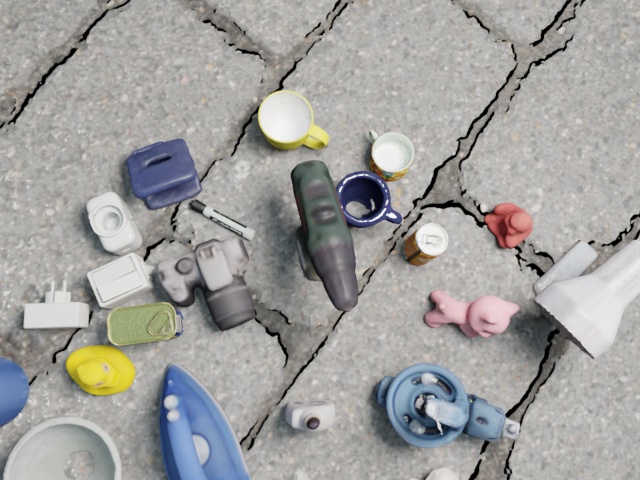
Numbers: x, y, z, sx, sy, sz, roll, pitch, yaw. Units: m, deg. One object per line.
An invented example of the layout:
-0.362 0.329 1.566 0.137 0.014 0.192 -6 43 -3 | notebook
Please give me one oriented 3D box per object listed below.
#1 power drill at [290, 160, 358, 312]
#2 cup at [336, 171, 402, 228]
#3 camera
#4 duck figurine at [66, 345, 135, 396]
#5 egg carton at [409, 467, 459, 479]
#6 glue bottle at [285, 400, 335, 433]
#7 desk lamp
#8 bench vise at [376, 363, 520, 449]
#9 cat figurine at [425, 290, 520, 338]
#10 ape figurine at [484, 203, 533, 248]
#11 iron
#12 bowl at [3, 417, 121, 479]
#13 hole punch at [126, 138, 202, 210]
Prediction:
0.008 0.003 0.873 0.075 0.208 0.229 -15 81 -5 | power drill
0.077 -0.052 0.944 0.117 0.095 0.092 28 79 3 | cup
-0.169 0.077 0.905 0.143 0.101 0.137 -22 81 -6 | camera
-0.345 0.201 0.880 0.104 0.086 0.077 20 79 1 | duck figurine
0.180 0.432 0.873 0.107 0.069 0.150 -17 81 -6 | egg carton
-0.013 0.261 0.842 0.078 0.173 0.037 1 79 -2 | glue bottle
0.410 0.079 0.877 0.203 0.213 0.118 -43 84 -9 | desk lamp
0.195 0.240 0.833 0.207 0.219 0.121 -1 79 -3 | bench vise
0.242 0.117 0.910 0.128 0.117 0.067 12 79 0 | cat figurine
0.323 -0.027 0.953 0.076 0.092 0.078 10 79 -1 | ape figurine
-0.190 0.305 0.841 0.118 0.141 0.258 -22 81 -6 | iron
-0.372 0.347 0.858 0.167 0.074 0.167 1 80 -3 | bowl
-0.261 -0.115 0.940 0.109 0.091 0.101 -21 81 -6 | hole punch
